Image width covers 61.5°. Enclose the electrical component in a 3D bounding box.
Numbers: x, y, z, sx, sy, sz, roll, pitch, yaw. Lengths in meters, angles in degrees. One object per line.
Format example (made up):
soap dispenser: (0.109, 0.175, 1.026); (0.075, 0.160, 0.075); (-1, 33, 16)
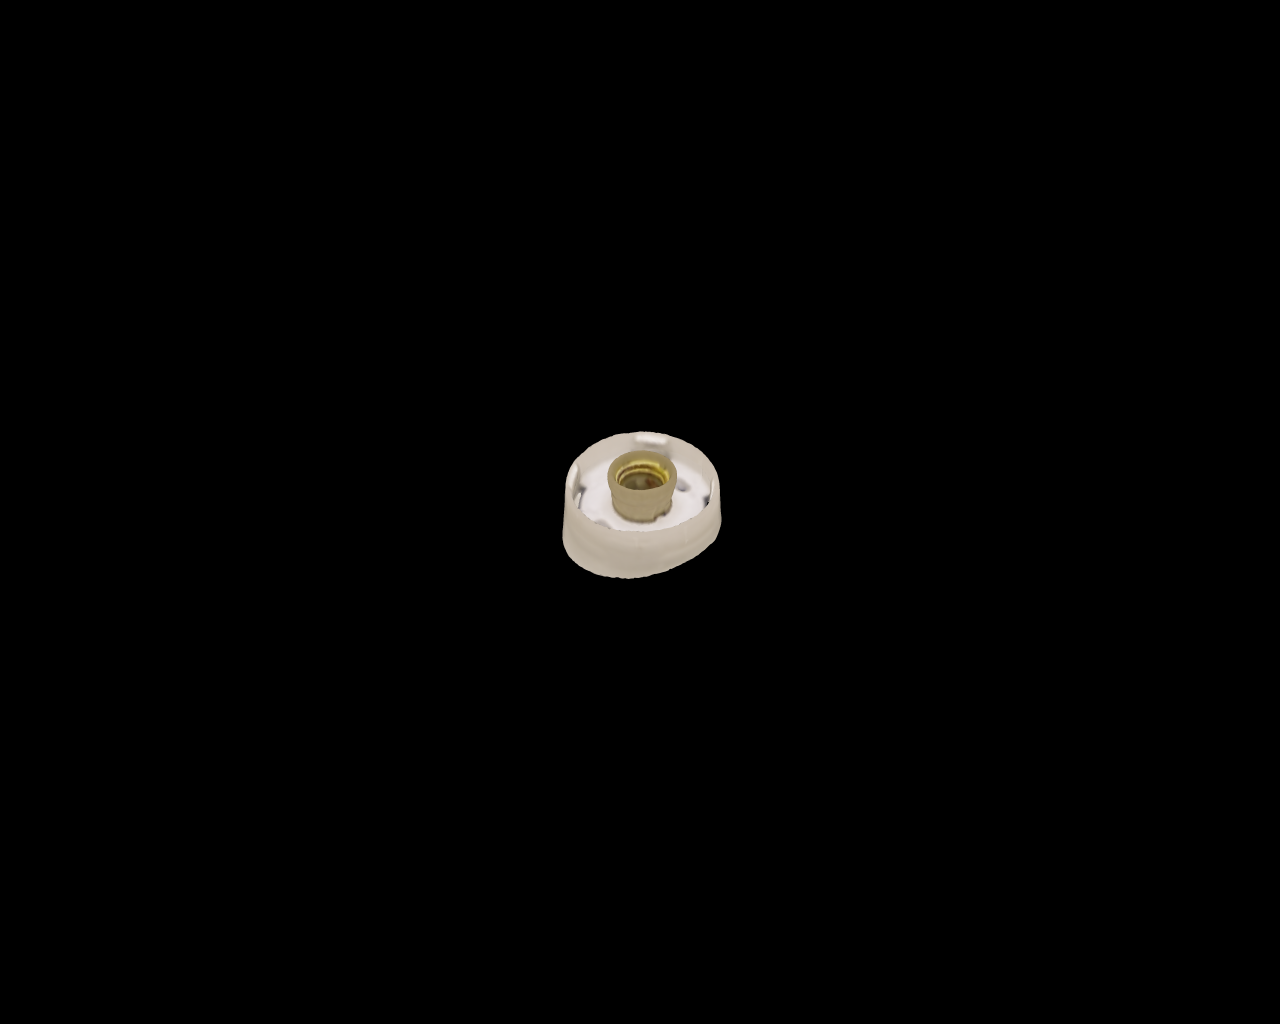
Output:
electrical component: (0.001, -0.003, 0.650); (0.099, 0.064, 0.099); (0, 45, 0)
